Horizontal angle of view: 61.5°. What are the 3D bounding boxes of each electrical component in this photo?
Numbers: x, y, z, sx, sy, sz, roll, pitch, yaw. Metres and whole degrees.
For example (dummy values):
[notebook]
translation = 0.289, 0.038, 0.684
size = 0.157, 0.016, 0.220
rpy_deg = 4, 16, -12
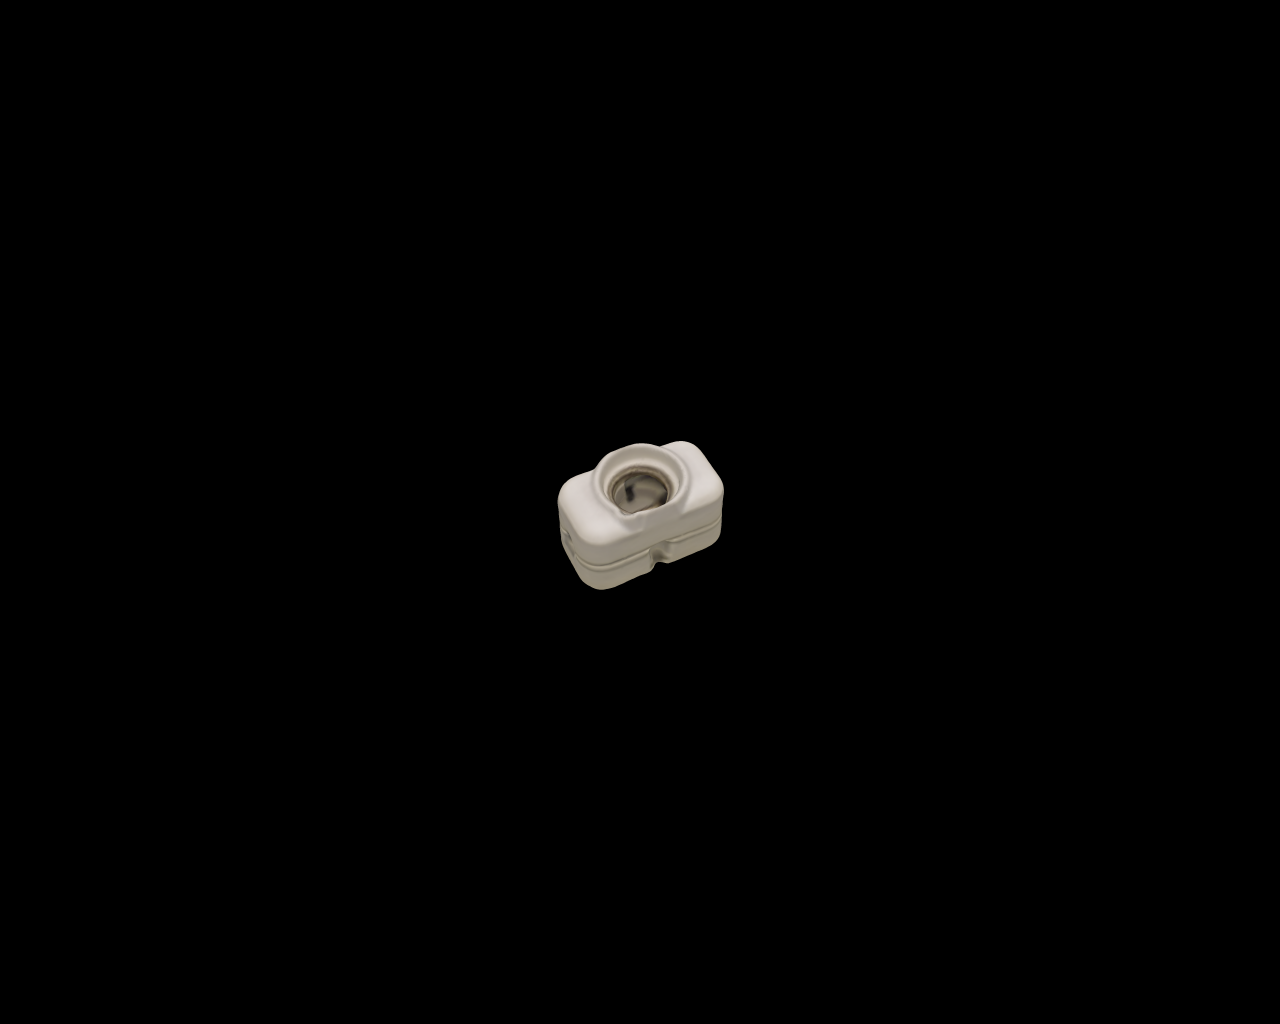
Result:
[electrical component]
translation = 0.001, -0.003, 0.650
size = 0.095, 0.054, 0.059
rpy_deg = -21, -34, -15
